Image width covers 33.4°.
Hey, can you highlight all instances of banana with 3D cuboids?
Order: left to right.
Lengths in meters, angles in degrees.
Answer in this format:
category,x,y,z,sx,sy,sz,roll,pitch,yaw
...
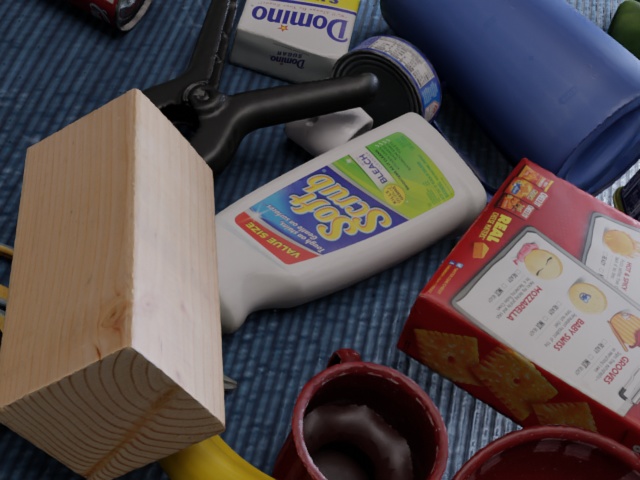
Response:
category,x,y,z,sx,sy,sz,roll,pitch,yaw
banana,-0.057,0.124,0.608,0.037,0.070,0.198,-6,35,-42

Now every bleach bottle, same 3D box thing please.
category,x,y,z,sx,sy,sz,roll,pitch,yaw
bleach bottle,-0.005,0.001,0.740,0.250,0.068,0.102,-30,74,-30

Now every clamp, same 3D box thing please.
category,x,y,z,sx,sy,sz,roll,pitch,yaw
clamp,-0.071,-0.092,0.769,0.165,0.036,0.209,30,64,25

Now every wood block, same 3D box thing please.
category,x,y,z,sx,sy,sz,roll,pitch,yaw
wood block,-0.118,0.021,0.623,0.091,0.090,0.206,-25,43,16

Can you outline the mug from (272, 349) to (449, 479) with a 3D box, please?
category,x,y,z,sx,sy,sz,roll,pitch,yaw
mug,0.017,0.122,0.640,0.093,0.082,0.117,2,54,-18

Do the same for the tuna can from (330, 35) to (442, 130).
category,x,y,z,sx,sy,sz,roll,pitch,yaw
tuna can,0.051,-0.115,0.831,0.086,0.086,0.033,38,50,12

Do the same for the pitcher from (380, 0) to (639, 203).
category,x,y,z,sx,sy,sz,roll,pitch,yaw
pitcher,0.151,-0.141,0.868,0.148,0.145,0.243,-15,55,-42

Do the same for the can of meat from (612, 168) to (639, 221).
category,x,y,z,sx,sy,sz,roll,pitch,yaw
can of meat,0.303,-0.041,0.857,0.102,0.084,0.057,6,54,-16

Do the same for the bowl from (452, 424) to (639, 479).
category,x,y,z,sx,sy,sz,roll,pitch,yaw
bowl,0.137,0.193,0.627,0.162,0.055,0.162,3,69,-8

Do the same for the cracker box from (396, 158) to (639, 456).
category,x,y,z,sx,sy,sz,roll,pitch,yaw
cracker box,0.184,0.061,0.716,0.214,0.072,0.164,32,51,12

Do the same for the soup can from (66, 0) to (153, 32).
category,x,y,z,sx,sy,sz,roll,pitch,yaw
soup can,-0.185,-0.219,0.844,0.102,0.069,0.068,29,50,4

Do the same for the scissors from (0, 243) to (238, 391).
category,x,y,z,sx,sy,sz,roll,pitch,yaw
scissors,-0.159,0.068,0.666,0.202,0.016,0.096,32,52,7

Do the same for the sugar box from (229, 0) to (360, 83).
category,x,y,z,sx,sy,sz,roll,pitch,yaw
sugar box,-0.012,-0.209,0.908,0.093,0.048,0.176,16,49,-6
